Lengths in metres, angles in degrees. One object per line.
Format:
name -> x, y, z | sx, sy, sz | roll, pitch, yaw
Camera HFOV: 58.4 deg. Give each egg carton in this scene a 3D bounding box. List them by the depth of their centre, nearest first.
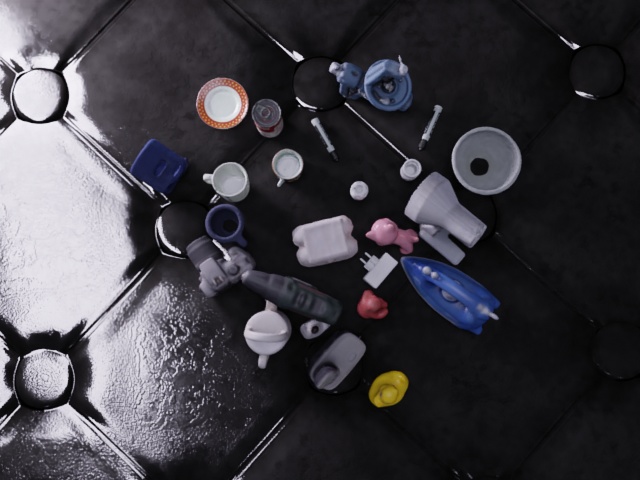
egg carton -> 0.013, 0.005, 1.388 | 0.150, 0.069, 0.107 | -15, 86, -1

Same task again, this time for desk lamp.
desk lamp -> 0.292, -0.048, 1.322 | 0.203, 0.213, 0.118 | 40, 87, 3

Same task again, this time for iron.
iron -> 0.304, 0.115, 1.347 | 0.258, 0.141, 0.119 | 35, 86, 2

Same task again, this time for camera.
camera -> -0.246, 0.050, 1.367 | 0.143, 0.101, 0.137 | -35, 87, -3

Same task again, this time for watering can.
watering can -> -0.122, 0.204, 1.311 | 0.101, 0.194, 0.173 | -14, 86, -1

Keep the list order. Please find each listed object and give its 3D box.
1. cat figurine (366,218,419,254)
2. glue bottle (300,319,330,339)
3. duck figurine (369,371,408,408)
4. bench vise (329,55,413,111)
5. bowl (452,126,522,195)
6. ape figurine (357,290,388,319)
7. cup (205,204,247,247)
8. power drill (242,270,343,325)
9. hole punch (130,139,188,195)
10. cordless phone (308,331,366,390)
cat figurine -> 0.174, -0.013, 1.367 | 0.128, 0.117, 0.067 | 15, 86, 1
glue bottle -> -0.010, 0.202, 1.322 | 0.078, 0.173, 0.037 | -31, 86, -2
duck figurine -> 0.166, 0.358, 1.356 | 0.104, 0.086, 0.077 | -36, 87, -3
bench vise -> 0.125, -0.369, 1.340 | 0.207, 0.219, 0.121 | 1, 86, 0
bowl -> 0.398, -0.188, 1.402 | 0.167, 0.074, 0.167 | 0, 86, 0
ape figurine -> 0.126, 0.156, 1.367 | 0.076, 0.092, 0.078 | -21, 86, -2
cup -> -0.212, -0.027, 1.376 | 0.092, 0.095, 0.118 | -44, 87, -3
power drill -> -0.062, 0.127, 1.309 | 0.229, 0.208, 0.076 | 21, 86, 1
hole punch -> -0.387, -0.177, 1.387 | 0.101, 0.091, 0.109 | 32, 86, 2
cordless phone -> 0.039, 0.281, 1.311 | 0.094, 0.185, 0.147 | 38, 87, 3
